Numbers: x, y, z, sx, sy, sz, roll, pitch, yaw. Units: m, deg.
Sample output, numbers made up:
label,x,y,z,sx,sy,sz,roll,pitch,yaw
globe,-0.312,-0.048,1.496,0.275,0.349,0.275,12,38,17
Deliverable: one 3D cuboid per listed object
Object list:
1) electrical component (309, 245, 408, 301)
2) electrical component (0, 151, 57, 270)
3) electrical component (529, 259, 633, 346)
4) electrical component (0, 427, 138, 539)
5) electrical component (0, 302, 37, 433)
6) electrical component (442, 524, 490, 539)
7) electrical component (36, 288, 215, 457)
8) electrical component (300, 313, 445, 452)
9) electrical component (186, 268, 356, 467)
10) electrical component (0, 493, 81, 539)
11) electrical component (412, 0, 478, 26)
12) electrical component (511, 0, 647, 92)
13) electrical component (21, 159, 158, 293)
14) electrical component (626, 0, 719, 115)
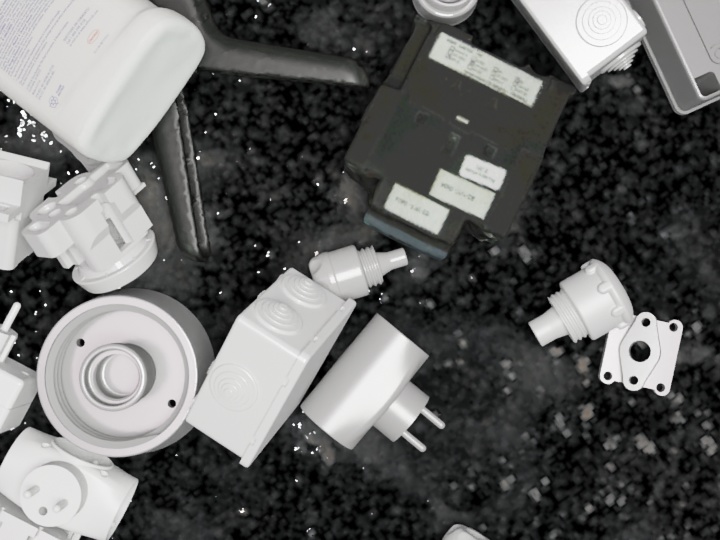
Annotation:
label,x,y,z,sx,sy,sz,roll,pitch,yaw
electrical component,0.000,0.000,0.687,0.061,0.035,0.035,-17,89,-3
electrical component,-0.225,-0.037,0.670,0.042,0.081,0.063,15,111,0
electrical component,0.138,0.026,0.683,0.062,0.048,0.048,-30,89,5
electrical component,-0.184,0.134,0.660,0.077,0.079,0.044,26,89,0
electrical component,-0.241,0.050,0.678,0.083,0.047,0.075,28,89,0
electrical component,0.059,0.195,0.683,0.035,0.035,0.061,28,91,0
electrical component,-0.148,0.065,0.671,0.108,0.060,0.108,0,89,0
electrical component,0.017,0.082,0.680,0.079,0.043,0.077,40,89,1
electrical component,-0.054,0.055,0.646,0.048,0.099,0.099,32,117,5
electrical component,-0.230,0.170,0.673,0.089,0.050,0.055,27,88,0
electrical component,0.055,-0.180,0.677,0.043,0.062,0.043,0,89,0
electrical component,0.130,-0.161,0.660,0.048,0.100,0.099,-37,89,12
electrical component,-0.162,-0.023,0.667,0.078,0.058,0.057,-49,127,-33
electrical component,0.233,-0.170,0.681,0.109,0.056,0.108,-25,89,-1
